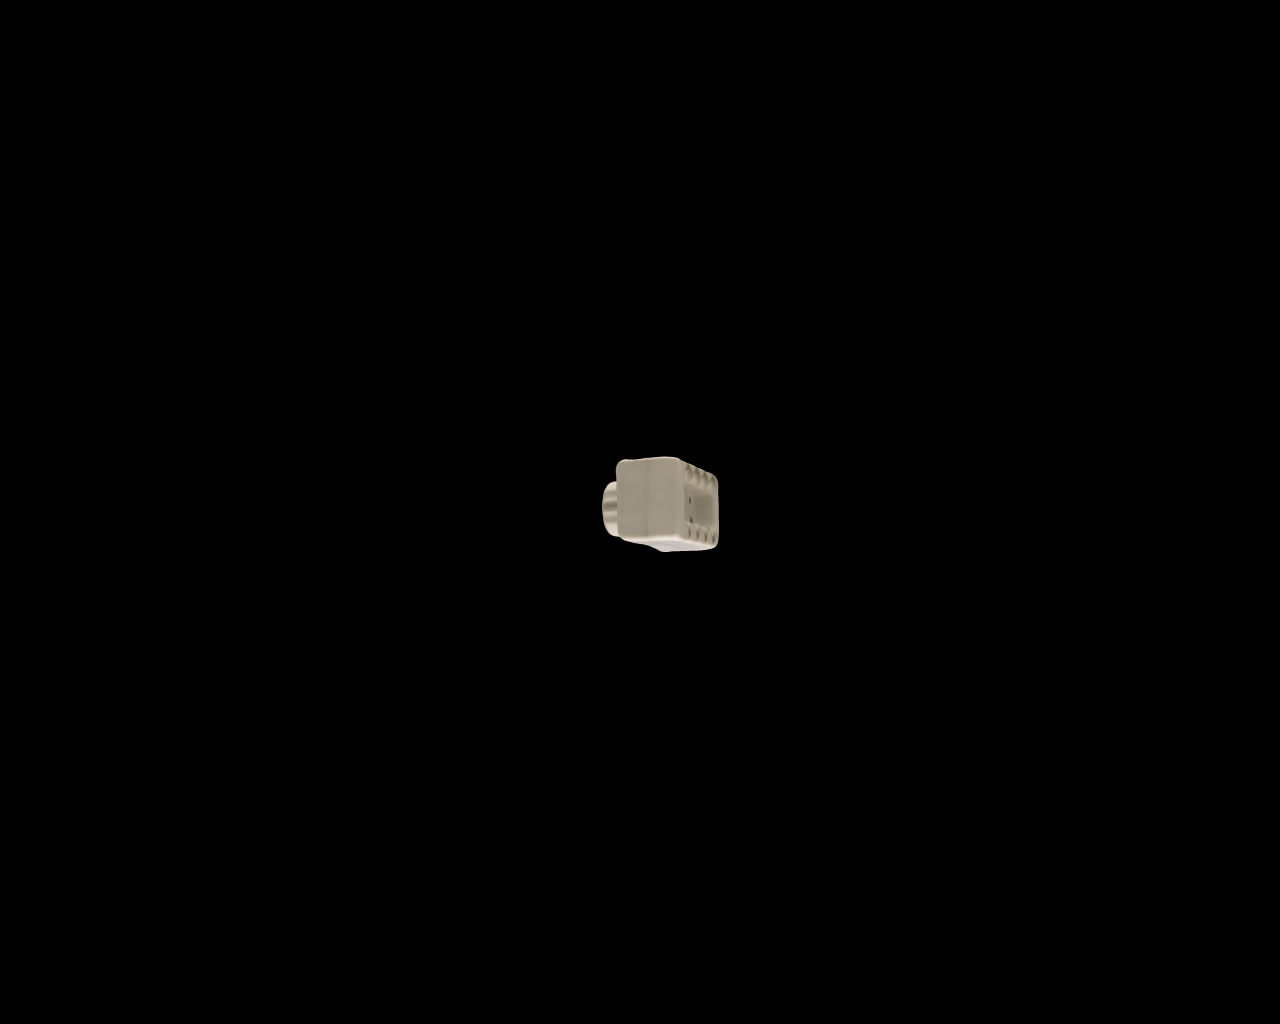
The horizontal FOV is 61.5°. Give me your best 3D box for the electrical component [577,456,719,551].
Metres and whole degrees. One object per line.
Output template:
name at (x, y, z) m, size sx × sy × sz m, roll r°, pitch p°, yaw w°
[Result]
electrical component at (0.001, -0.003, 0.650) m, size 0.076 × 0.047 × 0.083 m, roll -2°, pitch -7°, yaw 19°
